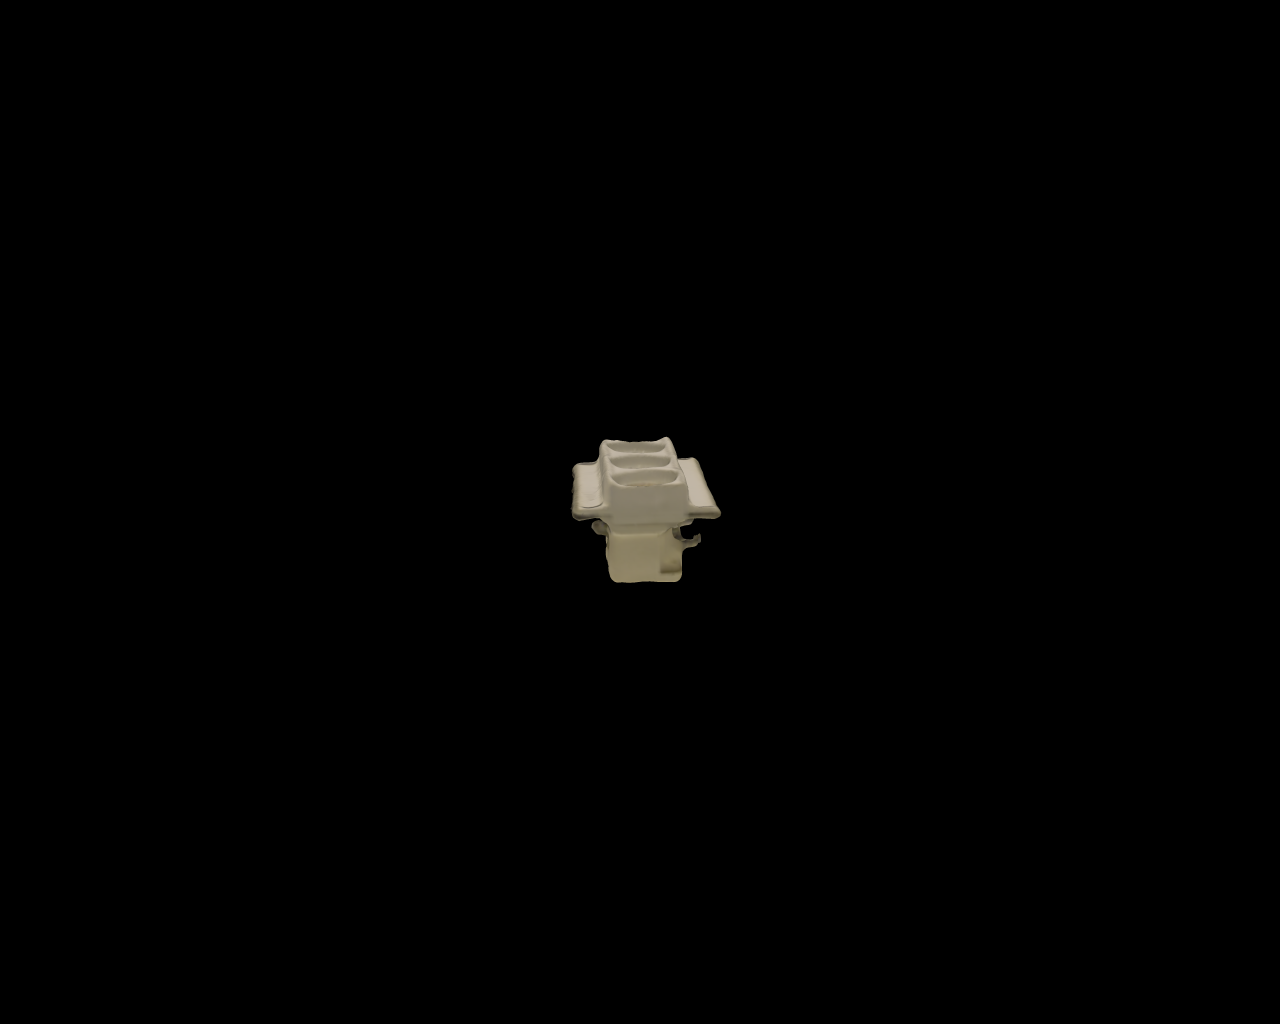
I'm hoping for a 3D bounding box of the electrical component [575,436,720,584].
[{"bbox_3d":[0.001,-0.003,0.650,0.079,0.063,0.121,-1,16,-3],"label":"electrical component"}]
